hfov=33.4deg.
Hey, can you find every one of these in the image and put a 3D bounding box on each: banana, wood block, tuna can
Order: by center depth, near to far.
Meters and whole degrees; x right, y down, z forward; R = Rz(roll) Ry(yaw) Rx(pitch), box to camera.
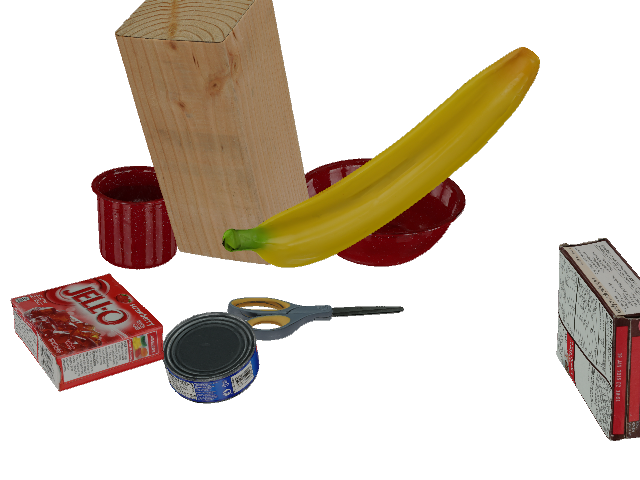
[{"bbox_3d":[0.040,-0.037,0.598,0.198,0.037,0.069,-34,-12,-1],"label":"banana"},{"bbox_3d":[-0.079,-0.091,0.838,0.090,0.206,0.090,8,43,21],"label":"wood block"},{"bbox_3d":[-0.098,0.106,0.964,0.086,0.034,0.086,-4,39,3],"label":"tuna can"}]

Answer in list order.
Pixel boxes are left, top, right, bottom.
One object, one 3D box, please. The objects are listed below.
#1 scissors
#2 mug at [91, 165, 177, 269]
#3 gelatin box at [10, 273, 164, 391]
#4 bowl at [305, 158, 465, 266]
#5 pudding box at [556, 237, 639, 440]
[{"bbox_3d":[-0.005,0.089,1.194,0.201,0.016,0.096,4,22,0],"label":"scissors"},{"bbox_3d":[-0.192,-0.028,1.124,0.093,0.081,0.117,-1,28,-9],"label":"mug"},{"bbox_3d":[-0.155,0.057,0.705,0.073,0.030,0.089,-15,30,-29],"label":"gelatin box"},{"bbox_3d":[0.054,-0.021,1.011,0.162,0.055,0.162,2,29,-1],"label":"bowl"},{"bbox_3d":[0.187,0.061,0.692,0.039,0.090,0.113,-6,24,-5],"label":"pudding box"}]
